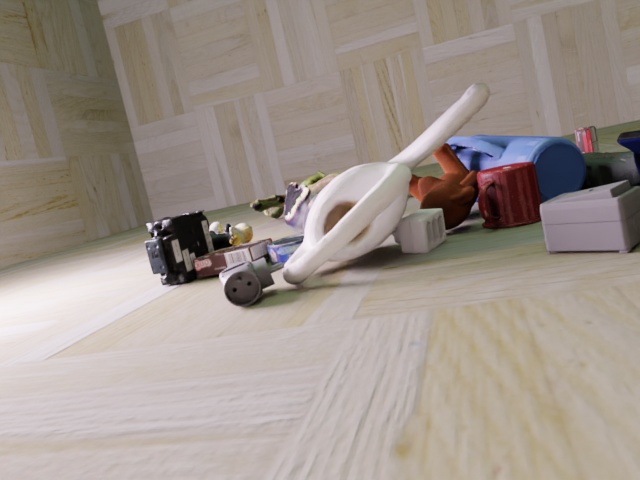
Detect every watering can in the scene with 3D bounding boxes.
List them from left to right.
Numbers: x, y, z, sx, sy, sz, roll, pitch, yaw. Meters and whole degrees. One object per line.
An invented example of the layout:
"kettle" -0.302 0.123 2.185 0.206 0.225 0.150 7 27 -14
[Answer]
"watering can" 0.078 -0.068 0.709 0.348 0.104 0.224 -44 5 -4

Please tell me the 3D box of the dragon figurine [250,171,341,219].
"dragon figurine" -0.080 -0.119 1.491 0.244 0.122 0.407 -19 -3 -14

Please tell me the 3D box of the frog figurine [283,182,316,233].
"frog figurine" 0.003 -0.058 1.149 0.158 0.124 0.136 23 -19 -24
